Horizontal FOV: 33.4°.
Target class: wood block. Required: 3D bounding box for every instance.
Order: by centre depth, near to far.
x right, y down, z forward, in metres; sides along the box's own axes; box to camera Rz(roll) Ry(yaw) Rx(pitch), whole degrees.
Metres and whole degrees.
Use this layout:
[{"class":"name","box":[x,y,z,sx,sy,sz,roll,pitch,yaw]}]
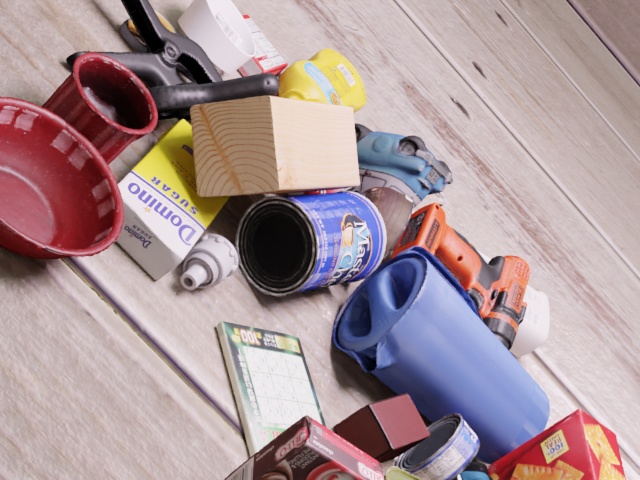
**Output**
[{"class":"wood block","box":[-0.040,-0.093,1.095,0.205,0.090,0.091,-10,95,-66]}]

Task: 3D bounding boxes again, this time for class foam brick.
[{"class":"foam brick","box":[0.063,0.191,1.067,0.078,0.053,0.051,-2,58,-56]}]

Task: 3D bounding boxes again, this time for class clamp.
[{"class":"clamp","box":[-0.128,-0.147,1.105,0.171,0.120,0.039,-12,84,-32]},{"class":"clamp","box":[-0.177,-0.210,1.173,0.209,0.036,0.164,29,54,-38]}]

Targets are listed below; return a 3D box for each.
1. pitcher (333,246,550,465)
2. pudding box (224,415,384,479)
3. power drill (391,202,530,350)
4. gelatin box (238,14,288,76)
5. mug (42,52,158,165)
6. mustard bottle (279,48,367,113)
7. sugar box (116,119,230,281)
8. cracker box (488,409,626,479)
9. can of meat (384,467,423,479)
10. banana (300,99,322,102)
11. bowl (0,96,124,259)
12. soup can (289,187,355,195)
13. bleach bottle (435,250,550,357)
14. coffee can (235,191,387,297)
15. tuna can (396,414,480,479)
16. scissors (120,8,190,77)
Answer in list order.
[{"class":"pitcher","box":[0.143,0.129,1.174,0.242,0.149,0.145,43,-3,-21]},{"class":"pudding box","box":[-0.016,0.204,0.880,0.090,0.114,0.039,37,29,-24]},{"class":"power drill","box":[0.171,0.059,1.302,0.187,0.057,0.184,39,50,-20]},{"class":"gelatin box","box":[-0.090,-0.243,1.363,0.089,0.030,0.073,52,28,1]},{"class":"mug","box":[-0.205,-0.112,1.000,0.117,0.082,0.093,0,57,-54]},{"class":"mustard bottle","box":[-0.005,-0.191,1.395,0.096,0.058,0.191,56,28,-4]},{"class":"sugar box","box":[-0.146,-0.044,1.043,0.093,0.048,0.176,46,28,-12]},{"class":"cracker box","box":[0.233,0.300,1.073,0.072,0.164,0.213,35,33,-23]},{"class":"can of meat","box":[0.068,0.259,0.966,0.102,0.084,0.057,31,35,-32]},{"class":"banana","box":[-0.065,-0.135,1.239,0.197,0.070,0.037,-32,118,-60]},{"class":"bowl","box":[-0.245,-0.040,0.891,0.162,0.055,0.162,35,33,-27]},{"class":"soup can","box":[-0.016,-0.082,1.248,0.102,0.069,0.068,54,29,6]},{"class":"bleach bottle","box":[0.196,0.048,1.407,0.250,0.068,0.102,38,35,-20]},{"class":"coffee can","box":[-0.007,0.001,1.130,0.140,0.103,0.103,-7,63,-57]},{"class":"tuna can","box":[0.120,0.218,1.085,0.034,0.086,0.086,50,29,-5]},{"class":"scissors","box":[-0.151,-0.211,1.256,0.201,0.016,0.096,28,37,-36]}]
